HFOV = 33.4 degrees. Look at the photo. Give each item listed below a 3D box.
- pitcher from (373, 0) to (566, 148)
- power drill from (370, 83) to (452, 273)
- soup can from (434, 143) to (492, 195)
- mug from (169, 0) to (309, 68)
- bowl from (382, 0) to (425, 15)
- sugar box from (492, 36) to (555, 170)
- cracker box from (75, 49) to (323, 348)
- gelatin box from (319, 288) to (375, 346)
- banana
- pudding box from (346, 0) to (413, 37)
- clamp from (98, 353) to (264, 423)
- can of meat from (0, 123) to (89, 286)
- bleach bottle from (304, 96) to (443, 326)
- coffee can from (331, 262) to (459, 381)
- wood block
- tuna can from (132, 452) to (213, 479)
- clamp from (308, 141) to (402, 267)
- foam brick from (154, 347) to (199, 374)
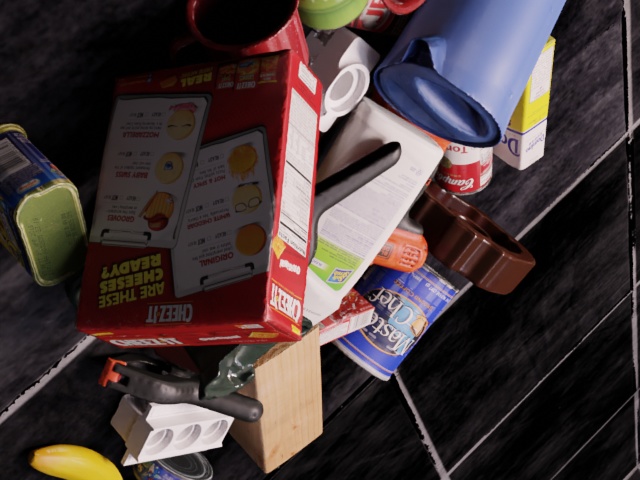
[{"bbox_3d":[0.166,-0.213,1.018,0.242,0.145,0.149,-60,-169,-13],"label":"pitcher"},{"bbox_3d":[0.056,-0.066,1.108,0.184,0.057,0.188,16,108,-26],"label":"power drill"},{"bbox_3d":[0.162,-0.109,1.211,0.068,0.069,0.102,-36,145,-19],"label":"soup can"},{"bbox_3d":[-0.066,-0.163,0.874,0.117,0.093,0.081,-22,149,-1],"label":"mug"},{"bbox_3d":[0.056,-0.261,0.832,0.161,0.055,0.162,-42,141,-47],"label":"bowl"},{"bbox_3d":[0.207,-0.166,1.183,0.048,0.093,0.176,-33,144,-22],"label":"sugar box"},{"bbox_3d":[-0.088,-0.028,0.818,0.072,0.164,0.213,37,53,-58],"label":"cracker box"},{"bbox_3d":[0.005,0.078,1.214,0.089,0.073,0.030,-20,137,-37],"label":"gelatin box"},{"bbox_3d":[-0.247,0.259,1.133,0.069,0.037,0.198,-37,146,-19],"label":"banana"},{"bbox_3d":[0.059,-0.246,0.973,0.089,0.039,0.114,-2,125,-48],"label":"pudding box"},{"bbox_3d":[-0.140,0.148,1.078,0.171,0.120,0.039,10,97,-50],"label":"clamp"},{"bbox_3d":[-0.224,-0.025,0.821,0.057,0.084,0.102,-32,144,-25],"label":"can of meat"},{"bbox_3d":[0.013,-0.011,1.053,0.102,0.068,0.251,29,105,-19],"label":"bleach bottle"},{"bbox_3d":[0.084,0.084,1.286,0.140,0.103,0.102,-52,148,4],"label":"coffee can"},{"bbox_3d":[-0.058,0.156,1.203,0.090,0.091,0.206,-32,144,-25],"label":"wood block"},{"bbox_3d":[-0.163,0.254,1.184,0.086,0.086,0.034,14,110,-55],"label":"tuna can"},{"bbox_3d":[-0.043,-0.034,0.977,0.164,0.036,0.210,27,103,-19],"label":"clamp"},{"bbox_3d":[-0.123,0.095,1.064,0.051,0.078,0.053,-53,154,-37],"label":"foam brick"}]
